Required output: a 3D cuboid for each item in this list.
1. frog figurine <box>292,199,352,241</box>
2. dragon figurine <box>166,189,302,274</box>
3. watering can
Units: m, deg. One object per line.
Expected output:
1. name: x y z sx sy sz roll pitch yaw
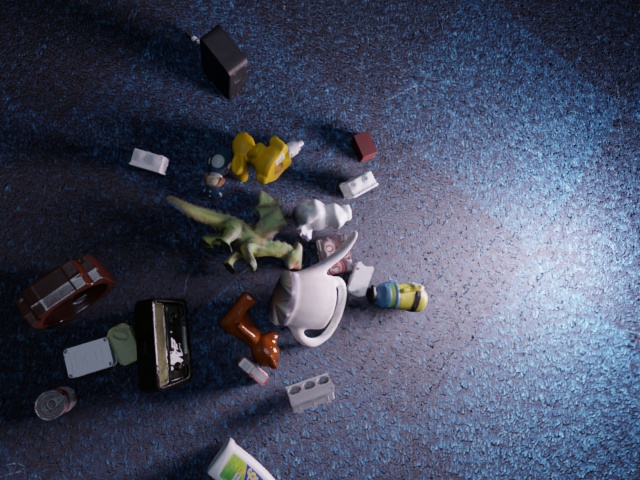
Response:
1. frog figurine: 0.004 -0.074 1.479 0.159 0.135 0.125 -31 56 5
2. dragon figurine: -0.213 -0.047 1.476 0.410 0.120 0.247 45 58 0
3. watering can: -0.016 0.127 1.422 0.224 0.104 0.347 11 94 -32
